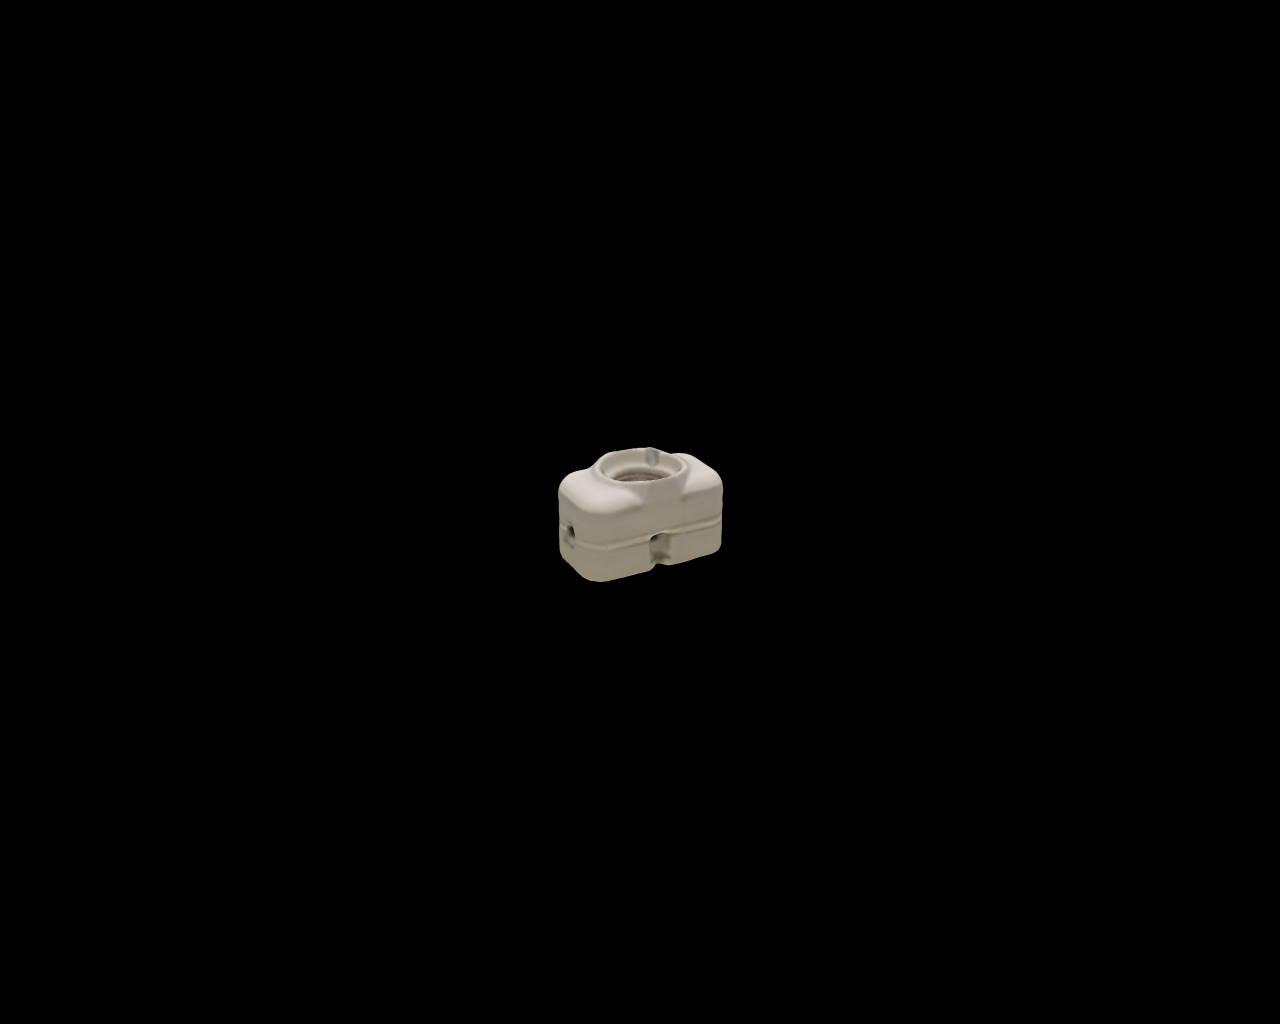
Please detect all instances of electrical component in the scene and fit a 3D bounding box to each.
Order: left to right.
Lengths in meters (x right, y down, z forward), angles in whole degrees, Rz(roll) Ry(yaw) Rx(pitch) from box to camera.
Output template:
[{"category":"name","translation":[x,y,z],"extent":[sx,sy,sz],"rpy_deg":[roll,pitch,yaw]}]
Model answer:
[{"category":"electrical component","translation":[0.001,-0.003,0.650],"extent":[0.095,0.059,0.054],"rpy_deg":[-12,28,-25]}]
